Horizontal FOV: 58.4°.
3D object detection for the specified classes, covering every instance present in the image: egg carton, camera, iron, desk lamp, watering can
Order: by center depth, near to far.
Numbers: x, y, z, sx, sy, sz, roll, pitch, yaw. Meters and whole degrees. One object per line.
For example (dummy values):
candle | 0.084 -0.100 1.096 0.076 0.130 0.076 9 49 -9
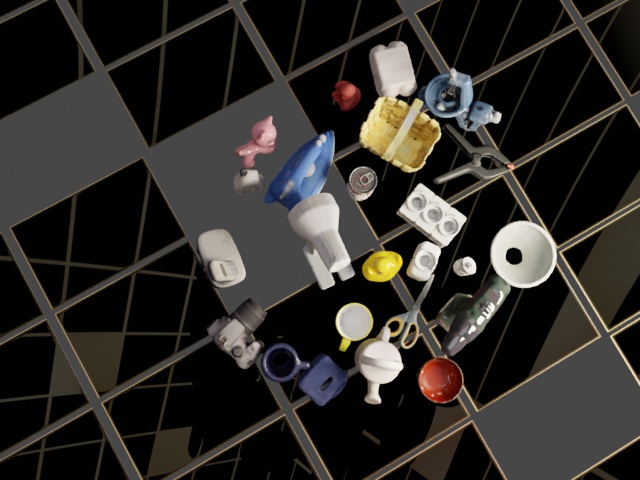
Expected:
watering can | 0.141 0.296 1.352 0.101 0.194 0.173 -9 84 -3
desk lamp | 0.013 0.005 1.370 0.118 0.213 0.203 -25 85 -5
camera | -0.184 0.221 1.394 0.143 0.101 0.137 43 84 3
iron | -0.035 -0.185 1.425 0.118 0.141 0.258 31 83 2
egg carton | 0.189 -0.443 1.499 0.107 0.069 0.150 -14 84 -4

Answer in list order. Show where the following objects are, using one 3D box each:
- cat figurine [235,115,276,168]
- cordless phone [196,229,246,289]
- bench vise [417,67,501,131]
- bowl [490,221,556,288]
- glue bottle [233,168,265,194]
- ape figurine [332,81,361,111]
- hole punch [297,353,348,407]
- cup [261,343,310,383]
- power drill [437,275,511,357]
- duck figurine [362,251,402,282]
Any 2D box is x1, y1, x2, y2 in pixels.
cat figurine | -0.157 -0.249 1.439 0.128 0.117 0.067 -39 86 -6
cordless phone | -0.246 0.042 1.369 0.094 0.185 0.147 -25 85 -4
bench vise | 0.359 -0.363 1.421 0.207 0.219 0.121 6 83 -1
bowl | 0.505 0.039 1.456 0.167 0.074 0.167 0 84 -2
glue bottle | -0.178 -0.150 1.399 0.078 0.173 0.037 -12 84 -3
ape figurine | 0.069 -0.377 1.475 0.076 0.092 0.078 4 83 -2
hole punch | 0.009 0.340 1.394 0.101 0.091 0.109 43 84 3
cup | -0.082 0.296 1.393 0.117 0.095 0.092 5 83 -1
power drill | 0.350 0.182 1.366 0.075 0.208 0.230 42 84 3
duck figurine | 0.159 0.064 1.433 0.104 0.086 0.077 -21 85 -4
